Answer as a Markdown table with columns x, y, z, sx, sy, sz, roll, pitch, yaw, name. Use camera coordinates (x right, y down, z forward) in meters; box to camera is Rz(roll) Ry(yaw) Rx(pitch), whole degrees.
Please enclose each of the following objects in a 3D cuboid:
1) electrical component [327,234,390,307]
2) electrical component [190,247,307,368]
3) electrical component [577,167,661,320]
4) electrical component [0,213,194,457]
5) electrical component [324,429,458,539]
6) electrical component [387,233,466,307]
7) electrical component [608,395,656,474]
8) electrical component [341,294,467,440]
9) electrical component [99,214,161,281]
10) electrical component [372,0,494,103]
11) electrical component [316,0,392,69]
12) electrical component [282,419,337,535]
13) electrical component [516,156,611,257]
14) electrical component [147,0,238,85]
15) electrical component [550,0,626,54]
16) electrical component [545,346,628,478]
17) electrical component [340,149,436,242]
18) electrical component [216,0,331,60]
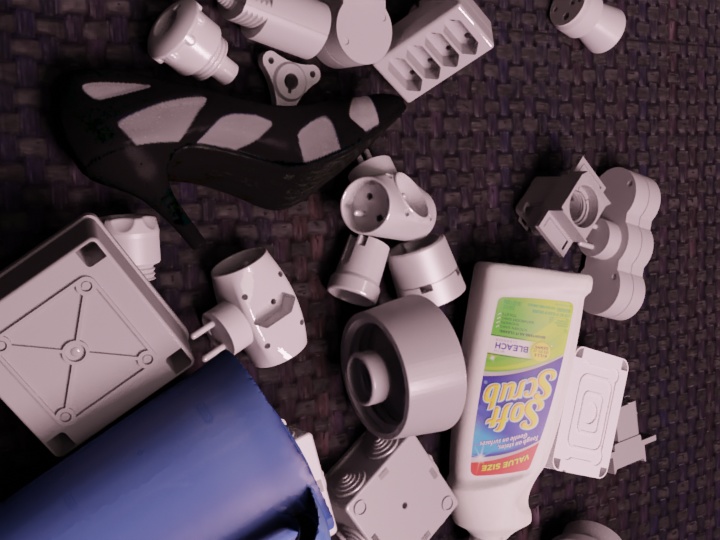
| x | y | z | sx | sy | sz | roll | pitch | yaw | name |
| --- | --- | --- | --- | --- | --- | --- | --- | --- | --- |
| 0.000 | 0.000 | 0.832 | 0.040 | 0.040 | 0.046 | 29 | 71 | -34 | electrical component |
| -0.086 | 0.036 | 0.767 | 0.079 | 0.043 | 0.077 | -34 | 113 | -30 | electrical component |
| 0.227 | -0.027 | 0.990 | 0.074 | 0.052 | 0.138 | 13 | 86 | -37 | electrical component |
| -0.178 | 0.040 | 0.668 | 0.109 | 0.056 | 0.108 | -35 | 116 | -2 | electrical component |
| 0.022 | 0.182 | 0.855 | 0.100 | 0.048 | 0.099 | -45 | 117 | -26 | electrical component |
| 0.051 | 0.001 | 0.861 | 0.055 | 0.055 | 0.047 | -29 | 106 | -32 | electrical component |
| 0.237 | 0.153 | 1.018 | 0.081 | 0.042 | 0.063 | -12 | 97 | -36 | electrical component |
| 0.025 | 0.077 | 0.817 | 0.060 | 0.108 | 0.108 | -11 | 100 | -29 | electrical component |
| -0.154 | -0.006 | 0.714 | 0.043 | 0.043 | 0.062 | -8 | 100 | -36 | electrical component |
| 0.056 | -0.187 | 0.844 | 0.047 | 0.083 | 0.075 | 43 | 31 | -31 | electrical component |
| 0.002 | -0.222 | 0.795 | 0.052 | 0.074 | 0.138 | -4 | 95 | -36 | electrical component |
| -0.071 | 0.168 | 0.785 | 0.100 | 0.048 | 0.099 | -22 | 106 | -33 | electrical component |
| 0.176 | -0.056 | 0.943 | 0.042 | 0.064 | 0.081 | 47 | 66 | -28 | electrical component |
| -0.111 | -0.151 | 0.736 | 0.062 | 0.048 | 0.048 | 36 | 72 | -40 | electrical component |
| 0.204 | -0.225 | 0.963 | 0.055 | 0.045 | 0.045 | 22 | 81 | -35 | electrical component |
| 0.187 | 0.124 | 0.968 | 0.078 | 0.057 | 0.113 | 17 | 83 | -36 | electrical component |
| 0.016 | -0.062 | 0.830 | 0.077 | 0.044 | 0.079 | 6 | 56 | -60 | electrical component |
| -0.066 | -0.183 | 0.766 | 0.081 | 0.043 | 0.043 | 13 | 86 | -36 | electrical component |
